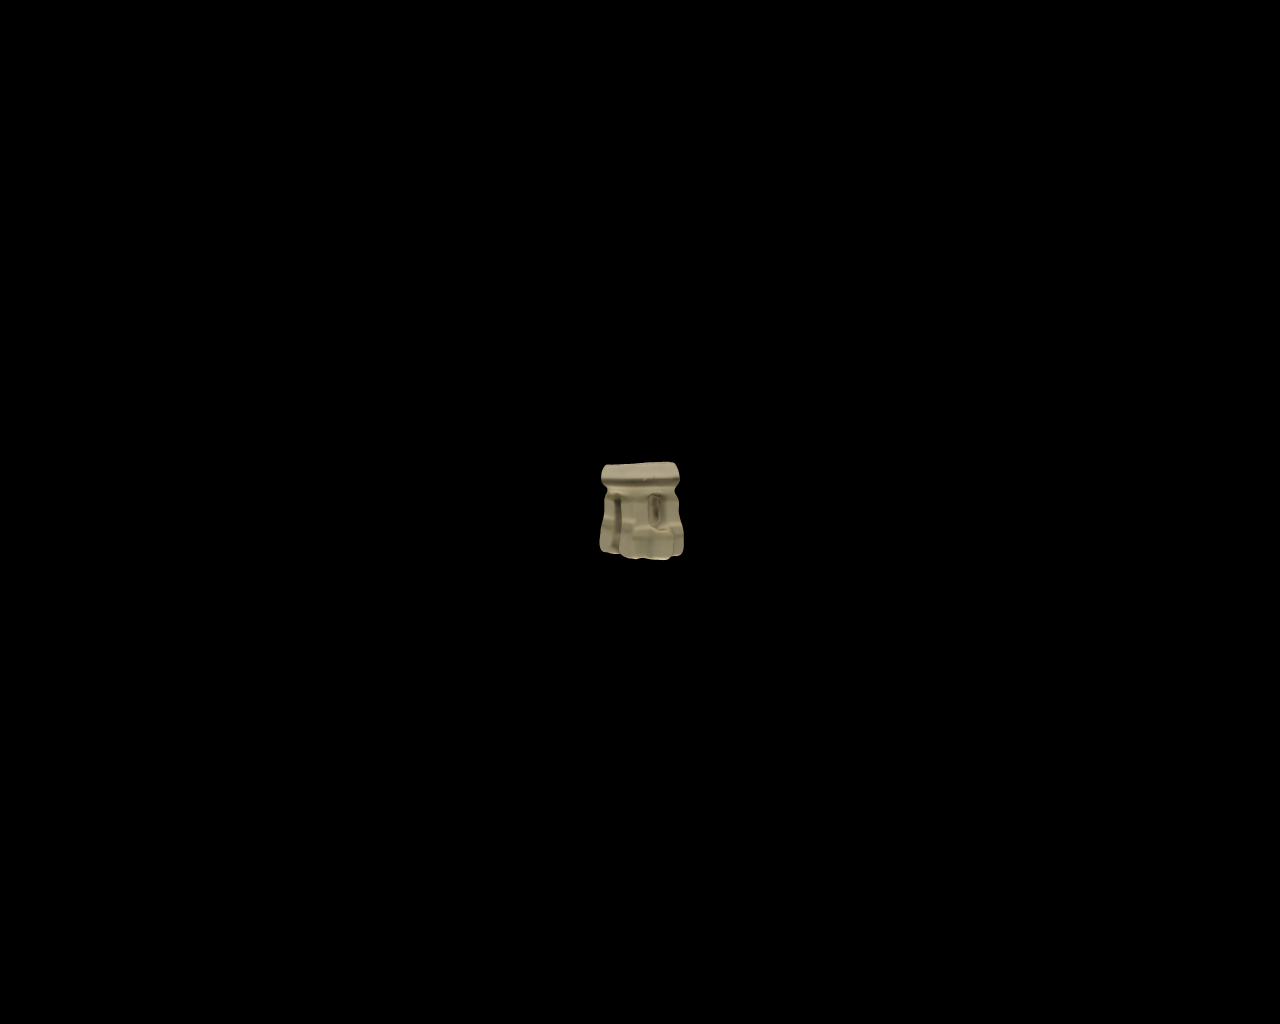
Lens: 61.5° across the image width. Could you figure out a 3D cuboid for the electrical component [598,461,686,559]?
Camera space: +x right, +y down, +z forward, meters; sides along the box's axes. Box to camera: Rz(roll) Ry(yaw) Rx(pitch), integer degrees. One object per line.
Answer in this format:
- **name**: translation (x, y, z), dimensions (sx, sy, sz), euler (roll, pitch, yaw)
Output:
- **electrical component**: translation (0.001, -0.003, 0.650), dimensions (0.048, 0.055, 0.066), euler (-3, 6, -32)
